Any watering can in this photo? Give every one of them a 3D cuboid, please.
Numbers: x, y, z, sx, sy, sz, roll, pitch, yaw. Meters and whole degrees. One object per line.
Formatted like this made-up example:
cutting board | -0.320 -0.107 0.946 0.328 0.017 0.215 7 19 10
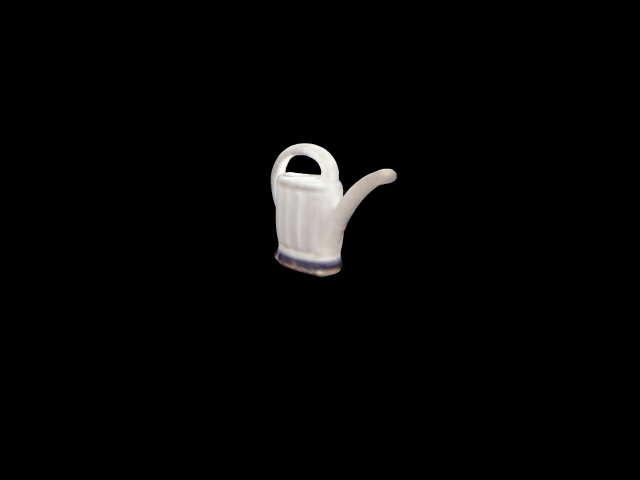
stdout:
watering can | 0.003 -0.043 0.850 0.104 0.222 0.350 -8 16 -30
